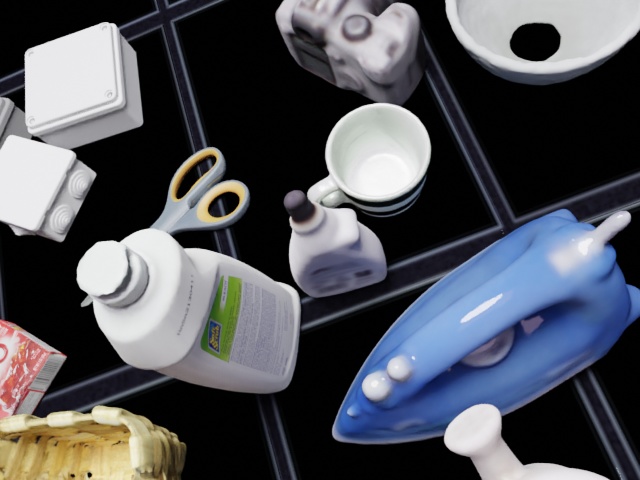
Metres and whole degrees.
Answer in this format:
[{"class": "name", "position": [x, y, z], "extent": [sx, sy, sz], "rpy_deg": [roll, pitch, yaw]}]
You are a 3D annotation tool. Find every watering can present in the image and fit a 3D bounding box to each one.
[{"class": "watering can", "position": [0.138, 0.179, 0.330], "extent": [0.172, 0.194, 0.101], "rpy_deg": [29, 80, 21]}]

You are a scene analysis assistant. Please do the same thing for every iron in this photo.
[{"class": "iron", "position": [0.106, 0.069, 0.406], "extent": [0.258, 0.142, 0.118], "rpy_deg": [-34, 66, 0]}]

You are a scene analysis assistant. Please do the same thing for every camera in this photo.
[{"class": "camera", "position": [0.046, -0.223, 0.549], "extent": [0.143, 0.101, 0.137], "rpy_deg": [33, 81, 22]}]

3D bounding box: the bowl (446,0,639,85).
[{"class": "bowl", "position": [0.200, -0.202, 0.519], "extent": [0.167, 0.075, 0.167], "rpy_deg": [-4, 70, 12]}]

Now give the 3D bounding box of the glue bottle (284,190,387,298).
[{"class": "glue bottle", "position": [0.004, 0.002, 0.438], "extent": [0.078, 0.173, 0.037], "rpy_deg": [-14, 68, 9]}]
